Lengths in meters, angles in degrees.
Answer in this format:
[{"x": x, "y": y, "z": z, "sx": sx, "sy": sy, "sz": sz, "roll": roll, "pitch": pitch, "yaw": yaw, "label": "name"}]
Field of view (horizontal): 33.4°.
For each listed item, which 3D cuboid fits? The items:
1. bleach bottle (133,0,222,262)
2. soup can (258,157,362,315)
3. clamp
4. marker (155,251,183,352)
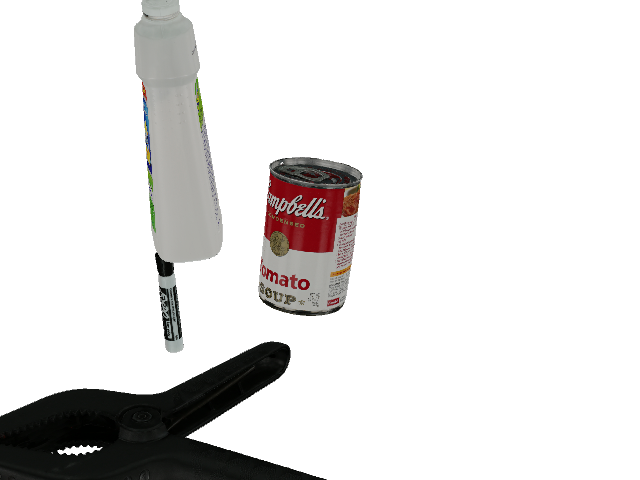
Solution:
[{"x": -0.131, "y": -0.107, "z": 0.955, "sx": 0.068, "sy": 0.251, "sz": 0.102, "roll": -7, "pitch": 35, "yaw": -7, "label": "bleach bottle"}, {"x": -0.009, "y": -0.004, "z": 0.789, "sx": 0.068, "sy": 0.102, "sz": 0.068, "roll": 6, "pitch": 19, "yaw": -2, "label": "soup can"}, {"x": -0.094, "y": 0.106, "z": 0.589, "sx": 0.210, "sy": 0.036, "sz": 0.164, "roll": -1, "pitch": 24, "yaw": -9, "label": "clamp"}, {"x": -0.155, "y": 0.061, "z": 1.096, "sx": 0.020, "sy": 0.121, "sz": 0.020, "roll": -2, "pitch": 29, "yaw": 1, "label": "marker"}]
